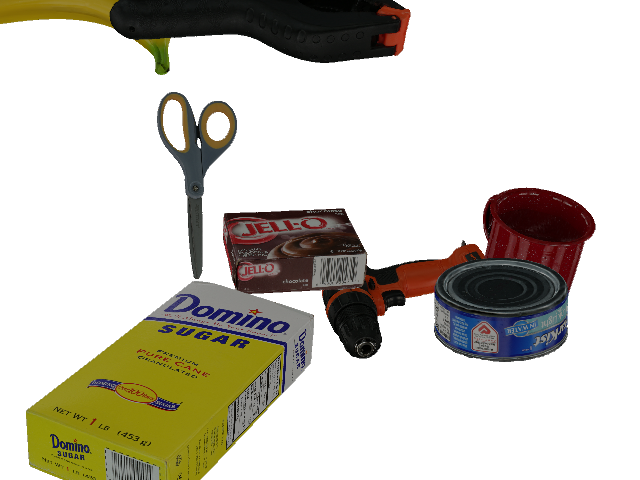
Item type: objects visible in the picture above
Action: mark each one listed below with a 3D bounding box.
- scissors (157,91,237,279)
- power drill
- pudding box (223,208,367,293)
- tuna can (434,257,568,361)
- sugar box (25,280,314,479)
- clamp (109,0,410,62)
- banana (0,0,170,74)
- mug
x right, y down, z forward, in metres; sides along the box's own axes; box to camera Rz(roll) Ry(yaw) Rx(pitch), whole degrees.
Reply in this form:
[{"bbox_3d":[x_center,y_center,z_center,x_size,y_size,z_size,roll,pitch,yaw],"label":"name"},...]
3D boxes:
[{"bbox_3d":[-0.119,-0.067,1.150,0.096,0.202,0.016,-16,-4,-20],"label":"scissors"},{"bbox_3d":[0.096,0.060,1.146,0.187,0.057,0.184,-5,29,-9],"label":"power drill"},{"bbox_3d":[-0.024,0.008,0.922,0.113,0.039,0.090,-1,28,-12],"label":"pudding box"},{"bbox_3d":[0.115,0.042,0.684,0.086,0.034,0.086,-3,23,1],"label":"tuna can"},{"bbox_3d":[-0.082,0.085,0.636,0.093,0.048,0.176,15,31,20],"label":"sugar box"},{"bbox_3d":[-0.036,-0.138,0.635,0.171,0.120,0.039,20,-37,14],"label":"clamp"},{"bbox_3d":[-0.193,-0.181,0.833,0.198,0.069,0.037,15,-38,18],"label":"banana"},{"bbox_3d":[0.185,0.004,0.969,0.093,0.081,0.117,-14,39,-28],"label":"mug"}]
